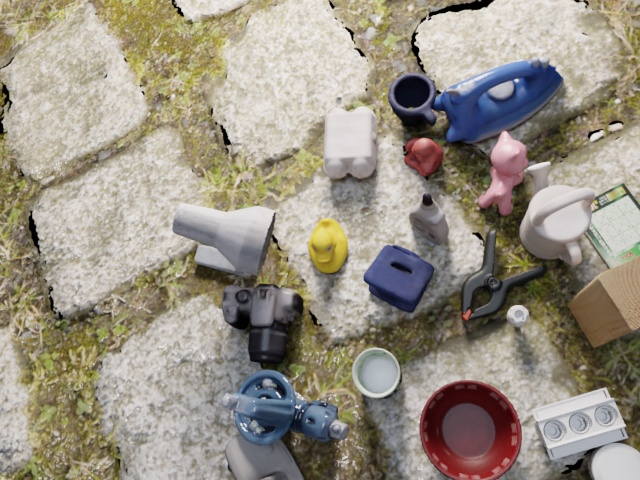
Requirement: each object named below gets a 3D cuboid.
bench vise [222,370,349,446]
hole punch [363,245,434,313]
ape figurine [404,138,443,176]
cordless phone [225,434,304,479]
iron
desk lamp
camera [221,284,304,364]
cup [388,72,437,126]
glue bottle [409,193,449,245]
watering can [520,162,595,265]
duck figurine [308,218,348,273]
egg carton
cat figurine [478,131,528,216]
[{"bbox_3d":[-0.060,0.271,0.934,0.207,0.220,0.121,-5,72,10],"label":"bench vise"},{"bbox_3d":[0.141,0.062,1.026,0.108,0.091,0.101,26,80,18],"label":"hole punch"},{"bbox_3d":[0.196,-0.165,1.084,0.076,0.092,0.078,-10,71,8],"label":"ape figurine"},{"bbox_3d":[-0.104,0.380,0.928,0.094,0.185,0.147,-38,70,-1],"label":"cordless phone"},{"bbox_3d":[0.341,-0.285,1.065,0.258,0.142,0.118,-23,70,4],"label":"iron"},{"bbox_3d":[-0.164,0.000,1.040,0.202,0.214,0.118,12,76,15],"label":"desk lamp"},{"bbox_3d":[-0.111,0.153,1.043,0.143,0.101,0.137,1,73,12],"label":"camera"},{"bbox_3d":[0.188,-0.253,1.110,0.091,0.095,0.117,-35,70,-1],"label":"cup"},{"bbox_3d":[0.191,-0.046,1.005,0.078,0.173,0.037,40,85,20],"label":"glue bottle"},{"bbox_3d":[0.391,-0.046,0.954,0.101,0.194,0.172,-39,70,-2],"label":"watering can"},{"bbox_3d":[0.010,0.004,1.072,0.077,0.086,0.104,-2,73,11],"label":"duck figurine"},{"bbox_3d":[0.061,-0.192,1.131,0.107,0.069,0.150,-2,73,11],"label":"egg carton"},{"bbox_3d":[0.334,-0.123,1.030,0.067,0.118,0.128,16,77,16],"label":"cat figurine"}]
